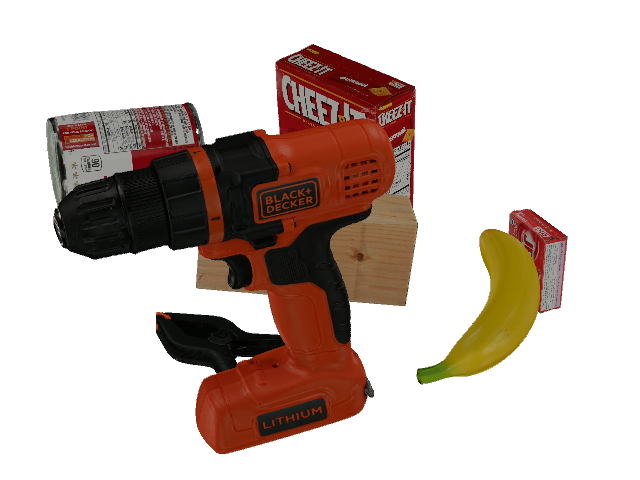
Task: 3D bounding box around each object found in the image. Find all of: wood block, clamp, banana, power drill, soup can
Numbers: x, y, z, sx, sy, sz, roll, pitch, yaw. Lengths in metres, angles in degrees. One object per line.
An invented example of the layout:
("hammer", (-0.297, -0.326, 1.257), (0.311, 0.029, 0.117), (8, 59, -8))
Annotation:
("wood block", (-0.016, 0.001, 1.061), (0.206, 0.091, 0.090), (6, 21, -4))
("clamp", (-0.115, 0.129, 1.238), (0.210, 0.036, 0.164), (14, 24, 24))
("banana", (0.133, 0.044, 0.811), (0.070, 0.037, 0.197), (9, 33, 20))
("power drill", (-0.044, 0.030, 0.600), (0.184, 0.188, 0.057), (-13, 35, -13))
("soup can", (-0.139, -0.060, 0.760), (0.102, 0.068, 0.069), (-8, 3, -19))

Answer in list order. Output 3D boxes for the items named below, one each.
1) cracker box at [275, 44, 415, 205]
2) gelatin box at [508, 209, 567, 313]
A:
("cracker box", (0.027, -0.098, 1.241), (0.072, 0.214, 0.164), (-31, 44, -34))
("gelatin box", (0.229, 0.021, 1.138), (0.030, 0.089, 0.073), (-12, 29, -17))
